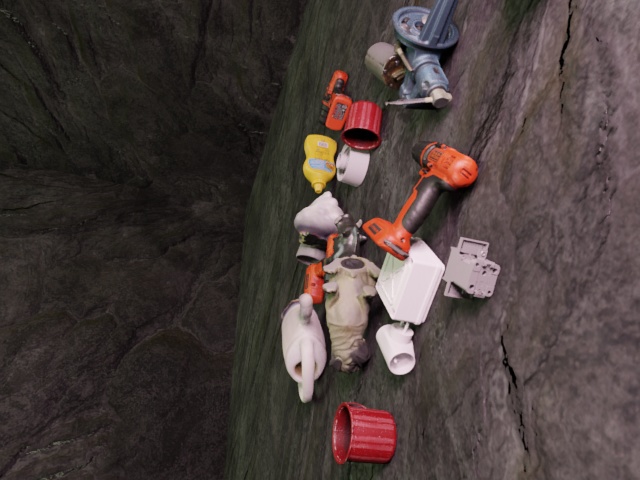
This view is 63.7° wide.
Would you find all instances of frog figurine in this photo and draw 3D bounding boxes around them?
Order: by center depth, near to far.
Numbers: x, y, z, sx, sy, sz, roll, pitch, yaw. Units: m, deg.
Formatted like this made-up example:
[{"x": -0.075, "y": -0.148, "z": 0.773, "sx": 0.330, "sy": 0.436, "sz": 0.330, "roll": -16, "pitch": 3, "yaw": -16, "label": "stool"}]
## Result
[{"x": 0.004, "y": -0.069, "z": 1.362, "sx": 0.137, "sy": 0.121, "sz": 0.162, "roll": -7, "pitch": 58, "yaw": 40, "label": "frog figurine"}]

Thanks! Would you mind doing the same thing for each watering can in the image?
[{"x": -0.038, "y": 0.224, "z": 1.246, "sx": 0.229, "sy": 0.104, "sz": 0.340, "roll": -107, "pitch": 16, "yaw": -61, "label": "watering can"}]
